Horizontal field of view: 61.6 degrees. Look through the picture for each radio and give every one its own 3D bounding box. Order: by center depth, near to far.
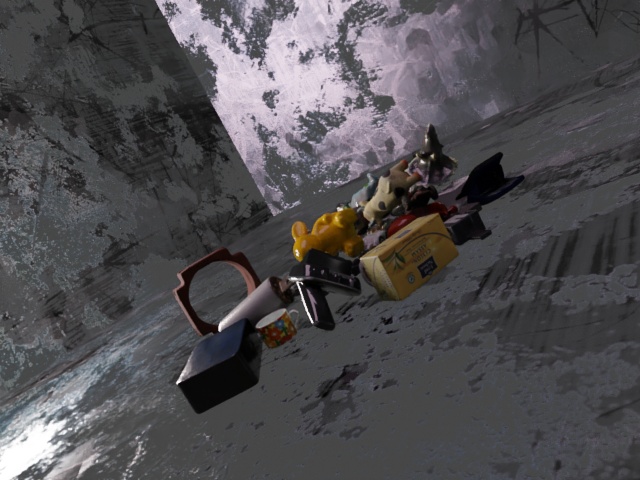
[{"bbox_3d":[-0.186,0.235,1.033,0.131,0.073,0.229,-29,7,0],"label":"radio"}]

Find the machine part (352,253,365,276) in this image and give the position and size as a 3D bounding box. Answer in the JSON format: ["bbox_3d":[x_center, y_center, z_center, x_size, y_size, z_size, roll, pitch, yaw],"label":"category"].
[{"bbox_3d":[0.113,0.052,1.263,0.084,0.039,0.139,-29,6,-38],"label":"machine part"}]

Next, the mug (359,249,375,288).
[{"bbox_3d":[0.127,0.050,1.100,0.109,0.081,0.107,-34,0,-7],"label":"mug"}]

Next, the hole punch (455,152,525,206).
[{"bbox_3d":[0.413,-0.131,1.294,0.142,0.092,0.115,-35,-19,-22],"label":"hole punch"}]

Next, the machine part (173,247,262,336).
[{"bbox_3d":[-0.257,0.136,1.379,0.201,0.201,0.087,-32,7,-22],"label":"machine part"}]

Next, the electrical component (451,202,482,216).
[{"bbox_3d":[0.349,-0.067,1.265,0.063,0.021,0.094,-31,9,-21],"label":"electrical component"}]

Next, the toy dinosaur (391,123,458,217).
[{"bbox_3d":[0.263,-0.138,1.521,0.192,0.131,0.404,-45,-11,-47],"label":"toy dinosaur"}]

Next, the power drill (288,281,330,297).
[{"bbox_3d":[-0.060,0.119,1.279,0.207,0.086,0.232,-28,7,25],"label":"power drill"}]

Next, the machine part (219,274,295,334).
[{"bbox_3d":[-0.140,0.158,1.175,0.243,0.079,0.079,-42,4,18],"label":"machine part"}]

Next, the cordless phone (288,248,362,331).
[{"bbox_3d":[0.024,0.113,1.067,0.088,0.146,0.184,-56,32,25],"label":"cordless phone"}]

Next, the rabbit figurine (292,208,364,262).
[{"bbox_3d":[-0.003,-0.004,1.318,0.163,0.121,0.173,15,39,44],"label":"rabbit figurine"}]

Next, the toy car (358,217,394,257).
[{"bbox_3d":[0.150,-0.007,1.417,0.073,0.056,0.202,-23,10,30],"label":"toy car"}]

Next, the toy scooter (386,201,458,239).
[{"bbox_3d":[0.247,-0.041,1.258,0.184,0.075,0.135,-28,4,-25],"label":"toy scooter"}]

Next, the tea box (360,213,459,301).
[{"bbox_3d":[0.170,0.032,1.013,0.169,0.098,0.068,-35,10,-28],"label":"tea box"}]

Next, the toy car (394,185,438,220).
[{"bbox_3d":[0.241,-0.083,1.371,0.089,0.053,0.202,-20,-20,-7],"label":"toy car"}]

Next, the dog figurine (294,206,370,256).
[{"bbox_3d":[0.032,-0.017,1.480,0.172,0.121,0.190,-37,-3,-42],"label":"dog figurine"}]

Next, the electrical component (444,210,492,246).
[{"bbox_3d":[0.297,-0.024,1.103,0.075,0.047,0.119,-31,8,-12],"label":"electrical component"}]

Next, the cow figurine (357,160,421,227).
[{"bbox_3d":[0.172,-0.108,1.379,0.127,0.085,0.194,-30,-17,-19],"label":"cow figurine"}]

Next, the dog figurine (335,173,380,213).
[{"bbox_3d":[0.157,-0.096,1.768,0.219,0.192,0.108,-56,-14,9],"label":"dog figurine"}]
